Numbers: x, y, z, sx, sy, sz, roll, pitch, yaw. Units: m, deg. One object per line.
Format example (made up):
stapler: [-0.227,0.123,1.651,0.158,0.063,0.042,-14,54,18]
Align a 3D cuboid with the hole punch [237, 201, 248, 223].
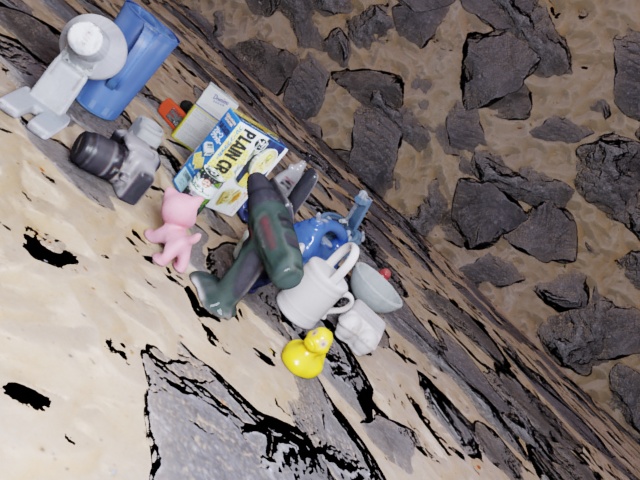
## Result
hole punch: [-0.158,-0.095,1.416,0.109,0.091,0.101,21,26,-54]

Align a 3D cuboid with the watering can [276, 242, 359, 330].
watering can: [0.003,0.077,1.153,0.173,0.194,0.100,31,19,-36]

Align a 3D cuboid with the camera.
camera: [-0.371,-0.157,1.038,0.137,0.100,0.142,28,21,-43]

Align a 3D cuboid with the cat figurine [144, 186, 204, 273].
cat figurine: [-0.239,-0.027,0.980,0.067,0.117,0.127,25,23,-48]

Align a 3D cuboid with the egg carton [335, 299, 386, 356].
egg carton: [0.090,0.195,1.286,0.107,0.069,0.150,43,15,2]

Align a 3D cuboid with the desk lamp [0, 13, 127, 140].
desk lamp: [-0.450,-0.310,1.043,0.118,0.213,0.203,37,16,-20]

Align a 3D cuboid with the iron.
iron: [0.014,0.005,1.474,0.118,0.141,0.259,51,17,29]

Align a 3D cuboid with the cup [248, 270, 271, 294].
cup: [-0.117,0.063,1.080,0.092,0.095,0.117,34,17,-29]

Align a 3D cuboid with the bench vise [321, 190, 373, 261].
bench vise: [0.077,-0.050,1.634,0.121,0.219,0.208,46,15,13]

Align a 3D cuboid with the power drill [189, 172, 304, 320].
power drill: [-0.123,0.020,0.967,0.076,0.208,0.229,24,23,-49]

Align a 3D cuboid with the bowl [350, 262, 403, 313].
bowl: [0.137,0.141,1.538,0.168,0.074,0.167,39,16,-13]

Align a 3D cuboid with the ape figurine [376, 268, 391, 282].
ape figurine: [0.165,0.117,1.640,0.078,0.092,0.076,40,15,-9]

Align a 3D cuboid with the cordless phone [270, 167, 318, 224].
cordless phone: [-0.078,-0.133,1.539,0.094,0.185,0.147,27,21,-44]

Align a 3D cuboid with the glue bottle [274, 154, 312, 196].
glue bottle: [-0.083,-0.191,1.707,0.078,0.173,0.037,37,16,-20]

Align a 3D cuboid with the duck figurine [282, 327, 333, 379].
duck figurine: [-0.010,0.191,1.016,0.077,0.086,0.105,48,16,21]
